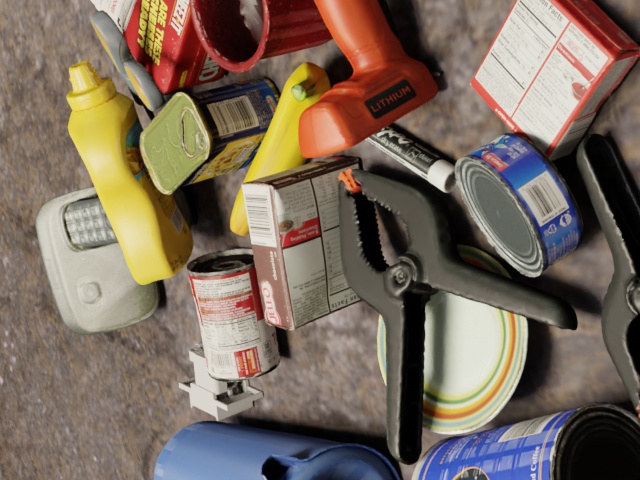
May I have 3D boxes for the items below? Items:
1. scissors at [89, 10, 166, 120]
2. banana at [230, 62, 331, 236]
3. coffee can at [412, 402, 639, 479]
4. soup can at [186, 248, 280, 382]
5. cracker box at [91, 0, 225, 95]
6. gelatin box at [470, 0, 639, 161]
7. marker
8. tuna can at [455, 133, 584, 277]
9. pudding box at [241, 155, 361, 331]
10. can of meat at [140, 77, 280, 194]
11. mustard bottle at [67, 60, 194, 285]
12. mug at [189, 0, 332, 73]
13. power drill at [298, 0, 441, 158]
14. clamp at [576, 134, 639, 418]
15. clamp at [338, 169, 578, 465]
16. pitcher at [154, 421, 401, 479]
[{"bbox_3d":[-0.144,-0.116,0.904,0.096,0.016,0.201,51,171,28],"label":"scissors"},{"bbox_3d":[-0.029,-0.076,0.817,0.037,0.069,0.198,42,146,10],"label":"banana"},{"bbox_3d":[0.139,0.167,0.687,0.141,0.102,0.103,-30,82,53],"label":"coffee can"},{"bbox_3d":[-0.075,0.065,0.938,0.069,0.068,0.102,9,114,49],"label":"soup can"},{"bbox_3d":[-0.139,-0.253,0.870,0.214,0.071,0.164,51,141,21],"label":"cracker box"},{"bbox_3d":[0.136,-0.102,0.627,0.073,0.030,0.089,53,141,24],"label":"gelatin box"},{"bbox_3d":[0.051,-0.070,0.758,0.121,0.020,0.020,37,132,36],"label":"marker"},{"bbox_3d":[0.121,-0.022,0.650,0.086,0.033,0.086,55,170,14],"label":"tuna can"},{"bbox_3d":[-0.005,0.001,0.803,0.039,0.089,0.113,11,114,48],"label":"pudding box"},{"bbox_3d":[-0.086,-0.086,0.868,0.102,0.083,0.057,-35,78,53],"label":"can of meat"},{"bbox_3d":[-0.168,-0.063,0.918,0.058,0.096,0.191,-15,115,10],"label":"mustard bottle"},{"bbox_3d":[-0.036,-0.185,0.762,0.093,0.081,0.117,19,120,46],"label":"mug"},{"bbox_3d":[-0.010,-0.151,0.677,0.057,0.184,0.187,-5,112,52],"label":"power drill"},{"bbox_3d":[0.189,0.021,0.612,0.120,0.039,0.171,40,134,51],"label":"clamp"},{"bbox_3d":[0.063,0.038,0.740,0.165,0.036,0.210,-52,53,22],"label":"clamp"},{"bbox_3d":[-0.041,0.235,0.938,0.243,0.144,0.149,0,94,55],"label":"pitcher"}]
